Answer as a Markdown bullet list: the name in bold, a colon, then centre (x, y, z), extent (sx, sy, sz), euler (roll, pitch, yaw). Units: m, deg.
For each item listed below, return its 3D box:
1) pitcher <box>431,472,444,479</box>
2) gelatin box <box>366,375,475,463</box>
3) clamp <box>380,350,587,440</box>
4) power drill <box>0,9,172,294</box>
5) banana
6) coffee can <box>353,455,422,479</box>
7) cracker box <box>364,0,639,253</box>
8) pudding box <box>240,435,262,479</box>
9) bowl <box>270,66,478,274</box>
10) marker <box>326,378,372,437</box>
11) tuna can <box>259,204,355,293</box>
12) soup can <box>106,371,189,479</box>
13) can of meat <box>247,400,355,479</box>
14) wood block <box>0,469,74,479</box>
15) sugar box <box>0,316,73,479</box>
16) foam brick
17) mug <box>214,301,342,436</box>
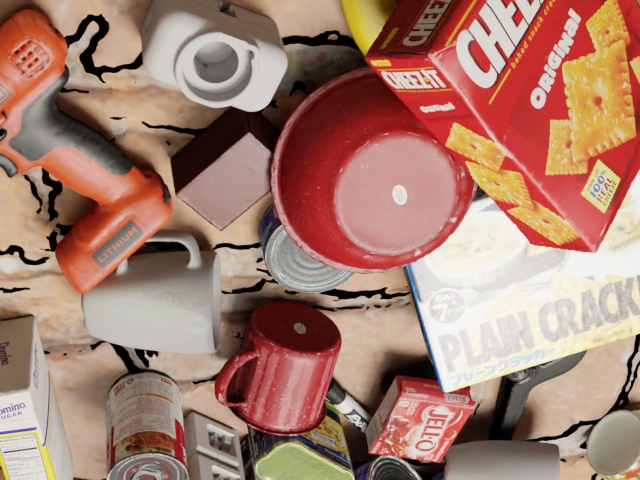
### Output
- **pitcher**: centre (0.123, 0.358, 1.099), extent (0.145, 0.149, 0.243), euler (22, 122, 15)
- **gelatin box**: centre (0.091, 0.165, 0.976), extent (0.073, 0.030, 0.089), euler (10, 132, -15)
- **clamp**: centre (0.169, 0.111, 0.981), extent (0.164, 0.036, 0.210), euler (25, 122, -26)
- **power drill**: centre (-0.212, -0.045, 0.765), extent (0.184, 0.057, 0.187), euler (-40, 126, 5)
- **banana**: centre (0.045, -0.182, 0.739), extent (0.069, 0.037, 0.198), euler (-7, 127, -6)
- **coffee can**: centre (0.027, 0.277, 1.018), extent (0.141, 0.103, 0.102), euler (-32, 127, 30)
- **cracker box**: centre (0.152, -0.118, 0.736), extent (0.213, 0.072, 0.164), euler (43, 70, -33)
- **pudding box**: centre (-0.081, 0.255, 1.007), extent (0.039, 0.090, 0.114), euler (28, 116, -29)
- **bowl**: centre (0.048, -0.041, 0.767), extent (0.162, 0.055, 0.162), euler (-4, 112, -11)
- **marker**: centre (0.036, 0.166, 1.008), extent (0.020, 0.020, 0.121), euler (-33, 125, 13)
- **tuna can**: centre (-0.006, 0.001, 0.868), extent (0.086, 0.034, 0.086), euler (-5, 126, -7)
- **soup can**: centre (-0.151, 0.171, 0.923), extent (0.068, 0.102, 0.068), euler (-5, 127, -7)
- **can of meat**: centre (-0.019, 0.184, 0.969), extent (0.102, 0.084, 0.057), euler (35, 112, -31)
- **wood block**: centre (-0.303, 0.271, 0.976), extent (0.205, 0.091, 0.090), euler (13, 123, -20)
- **sugar box**: centre (-0.246, 0.161, 0.904), extent (0.048, 0.093, 0.176), euler (-9, 127, -5)
- **foam brick**: centre (-0.066, -0.056, 0.802), extent (0.078, 0.053, 0.051), euler (-38, 125, 17)
- **mug**: centre (-0.038, 0.107, 0.901), extent (0.117, 0.093, 0.082), euler (-9, 127, -38)
